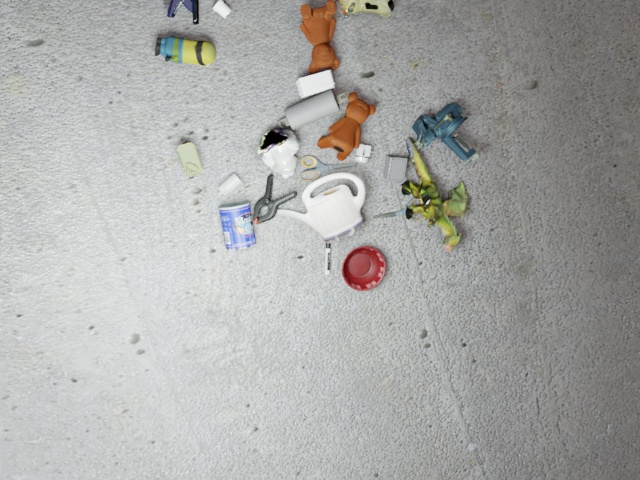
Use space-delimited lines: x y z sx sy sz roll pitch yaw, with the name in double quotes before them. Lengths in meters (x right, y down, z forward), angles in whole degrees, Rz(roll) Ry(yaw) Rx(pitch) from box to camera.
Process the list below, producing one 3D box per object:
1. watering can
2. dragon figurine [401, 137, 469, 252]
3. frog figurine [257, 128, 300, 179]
"watering can" 0.005 -0.087 1.737 0.347 0.105 0.222 -26 104 7
"dragon figurine" 0.421 -0.160 1.818 0.243 0.121 0.412 -3 85 -33
"frog figurine" -0.122 -0.285 1.685 0.137 0.125 0.157 -36 141 5
